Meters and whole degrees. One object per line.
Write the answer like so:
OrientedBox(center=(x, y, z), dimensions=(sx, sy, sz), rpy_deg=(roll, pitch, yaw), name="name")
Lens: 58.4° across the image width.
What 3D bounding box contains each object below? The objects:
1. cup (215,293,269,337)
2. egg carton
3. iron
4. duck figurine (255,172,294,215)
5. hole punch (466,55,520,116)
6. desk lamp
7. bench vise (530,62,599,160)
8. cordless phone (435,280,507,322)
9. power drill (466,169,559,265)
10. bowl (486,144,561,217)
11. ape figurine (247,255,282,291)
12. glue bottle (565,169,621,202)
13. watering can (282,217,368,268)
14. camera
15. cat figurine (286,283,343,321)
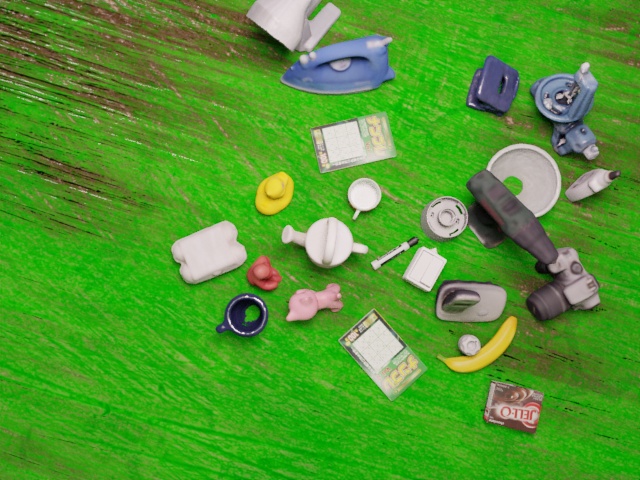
OrientedBox(center=(-0.164, 0.166, 1.228), dimensions=(0.118, 0.095, 0.092), rpy_deg=(-29, 86, -3), name="cup")
OrientedBox(center=(-0.241, 0.029, 1.251), dimensions=(0.150, 0.069, 0.107), rpy_deg=(-24, 86, -3), name="egg carton")
OrientedBox(center=(0.037, -0.393, 1.253), dimensions=(0.258, 0.141, 0.119), rpy_deg=(-11, 85, -2), name="iron")
OrientedBox(center=(-0.102, -0.106, 1.256), dimensions=(0.077, 0.086, 0.104), rpy_deg=(36, 86, 2), name="duck figurine")
OrientedBox(center=(0.394, -0.345, 1.280), dimensions=(0.101, 0.091, 0.109), rpy_deg=(17, 85, 1), name="hole punch")
OrientedBox(center=(-0.052, -0.488, 1.224), dimensions=(0.118, 0.213, 0.203), rpy_deg=(38, 86, 3), name="desk lamp")
OrientedBox(center=(0.550, -0.282, 1.212), dimensions=(0.121, 0.219, 0.207), rpy_deg=(-44, 87, -4), name="bench vise")
OrientedBox(center=(0.324, 0.128, 1.193), dimensions=(0.147, 0.185, 0.094), rpy_deg=(-1, 85, -1), name="cordless phone")
OrientedBox(center=(0.383, -0.039, 1.196), dimensions=(0.075, 0.208, 0.229), rpy_deg=(-39, 87, -3), name="power drill")
OrientedBox(center=(0.440, -0.124, 1.271), dimensions=(0.167, 0.074, 0.167), rpy_deg=(0, 85, -1), name="bowl")
OrientedBox(center=(-0.123, 0.072, 1.238), dimensions=(0.076, 0.092, 0.078), rpy_deg=(-1, 85, -1), name="ape figurine")
OrientedBox(center=(0.592, -0.125, 1.224), dimensions=(0.078, 0.173, 0.037), rpy_deg=(-42, 87, -4), name="glue bottle")
OrientedBox(center=(0.011, 0.007, 1.194), dimensions=(0.173, 0.194, 0.101), rpy_deg=(-12, 85, -1), name="watering can")
OrientedBox(center=(0.516, 0.105, 1.240), dimensions=(0.137, 0.101, 0.143), rpy_deg=(-29, 86, -3), name="camera")
OrientedBox(center=(-0.013, 0.133, 1.221), dimensions=(0.128, 0.117, 0.067), rpy_deg=(-14, 85, -2), name="cat figurine")
